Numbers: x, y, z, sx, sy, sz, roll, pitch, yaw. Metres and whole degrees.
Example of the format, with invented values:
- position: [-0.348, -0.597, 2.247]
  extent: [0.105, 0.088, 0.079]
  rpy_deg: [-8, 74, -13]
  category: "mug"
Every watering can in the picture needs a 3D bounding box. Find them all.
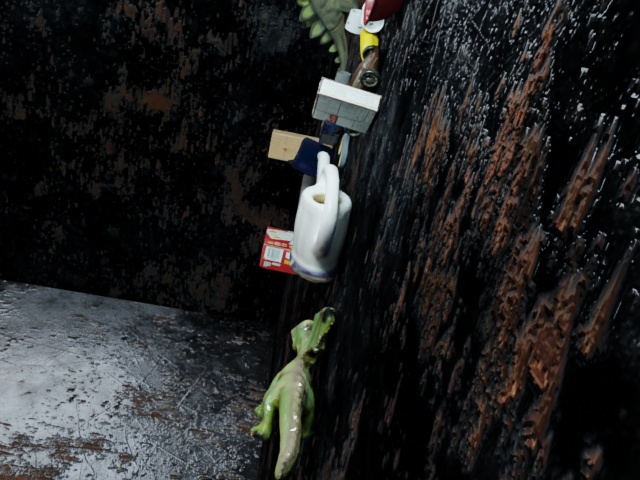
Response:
- position: [0.003, -0.053, 1.056]
  extent: [0.353, 0.104, 0.221]
  rpy_deg: [-95, 16, -68]
  category: "watering can"

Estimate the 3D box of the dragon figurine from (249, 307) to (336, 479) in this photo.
- position: [-0.031, 0.235, 0.935]
  extent: [0.410, 0.122, 0.243]
  rpy_deg: [-177, 105, -83]
  category: "dragon figurine"
